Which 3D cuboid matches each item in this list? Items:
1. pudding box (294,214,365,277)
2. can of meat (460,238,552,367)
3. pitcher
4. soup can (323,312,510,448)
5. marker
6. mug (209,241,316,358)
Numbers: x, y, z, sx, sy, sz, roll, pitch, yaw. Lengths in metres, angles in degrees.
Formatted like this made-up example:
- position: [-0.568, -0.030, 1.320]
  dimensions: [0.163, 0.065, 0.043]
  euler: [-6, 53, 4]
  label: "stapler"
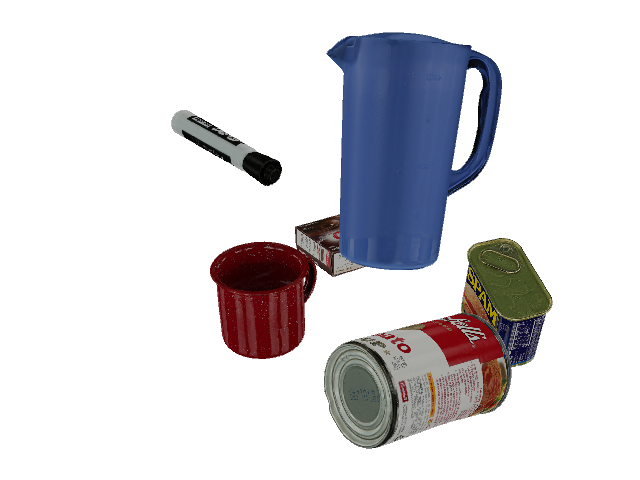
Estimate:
- position: [0.038, 0.000, 1.327]
  dimensions: [0.113, 0.039, 0.090]
  euler: [-18, 29, -26]
  label: "pudding box"
- position: [0.180, 0.064, 1.057]
  dimensions: [0.057, 0.102, 0.084]
  euler: [-13, -42, -13]
  label: "can of meat"
- position: [0.092, -0.096, 1.131]
  dimensions: [0.149, 0.243, 0.144]
  euler: [11, 14, 32]
  label: "pitcher"
- position: [0.061, 0.088, 0.676]
  dimensions: [0.102, 0.068, 0.069]
  euler: [-9, 6, -37]
  label: "soup can"
- position: [-0.066, -0.065, 0.746]
  dimensions: [0.020, 0.020, 0.121]
  euler: [0, 22, -40]
  label: "marker"
- position: [-0.048, 0.054, 1.031]
  dimensions: [0.093, 0.081, 0.117]
  euler: [24, 39, 36]
  label: "mug"
